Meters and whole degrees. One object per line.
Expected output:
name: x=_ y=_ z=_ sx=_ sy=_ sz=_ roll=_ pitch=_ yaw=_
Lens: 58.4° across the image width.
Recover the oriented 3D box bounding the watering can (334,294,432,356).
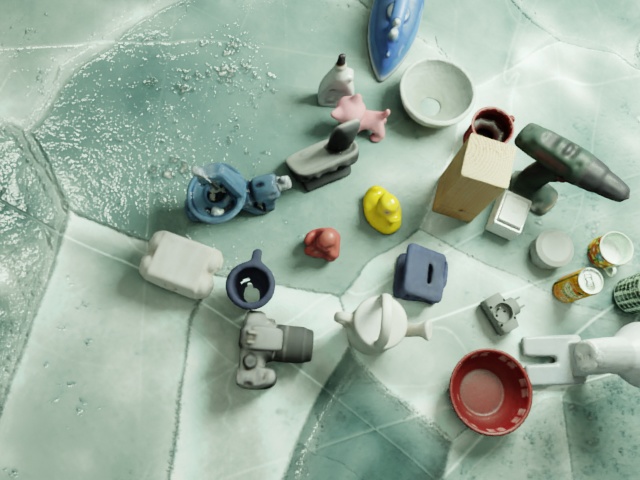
watering can: x=0.116 y=0.152 z=1.048 sx=0.173 sy=0.194 sz=0.101 roll=-11 pitch=75 yaw=-8

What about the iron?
iron: x=0.171 y=-0.494 z=1.261 sx=0.118 sy=0.141 sz=0.258 roll=13 pitch=74 yaw=-1

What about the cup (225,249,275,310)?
cup: x=-0.129 y=0.082 z=1.098 sx=0.091 sy=0.095 sz=0.118 roll=9 pitch=74 yaw=-2

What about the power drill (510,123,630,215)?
power drill: x=0.476 y=-0.129 z=1.151 sx=0.229 sy=0.208 sz=0.076 roll=40 pitch=75 yaw=7

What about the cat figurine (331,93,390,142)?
cat figurine: x=0.085 y=-0.264 z=1.201 sx=0.128 sy=0.117 sz=0.067 roll=5 pitch=74 yaw=-3

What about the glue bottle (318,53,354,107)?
glue bottle: x=0.038 y=-0.334 z=1.188 sx=0.078 sy=0.173 sz=0.037 roll=1 pitch=74 yaw=-4

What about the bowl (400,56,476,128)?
bowl: x=0.249 y=-0.310 z=1.251 sx=0.167 sy=0.074 sz=0.167 roll=1 pitch=74 yaw=-5

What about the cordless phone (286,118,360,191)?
cordless phone: x=0.010 y=-0.182 z=1.137 sx=0.148 sy=0.185 sz=0.094 roll=-28 pitch=78 yaw=-12

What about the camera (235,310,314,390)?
camera: x=-0.082 y=0.207 z=1.064 sx=0.137 sy=0.101 sz=0.143 roll=5 pitch=74 yaw=-3

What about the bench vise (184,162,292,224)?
bench vise: x=-0.165 y=-0.111 z=1.084 sx=0.207 sy=0.219 sz=0.121 roll=-28 pitch=78 yaw=-12

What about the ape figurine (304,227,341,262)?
ape figurine: x=0.010 y=0.004 z=1.133 sx=0.076 sy=0.092 sz=0.078 roll=-36 pitch=80 yaw=-13

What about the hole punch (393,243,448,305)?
hole punch: x=0.204 y=0.067 z=1.133 sx=0.101 sy=0.091 sz=0.109 roll=10 pitch=74 yaw=-2

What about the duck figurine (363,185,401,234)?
duck figurine: x=0.133 y=-0.070 z=1.168 sx=0.077 sy=0.086 sz=0.104 roll=-24 pitch=78 yaw=-11

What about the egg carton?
egg carton: x=-0.268 y=0.049 z=1.108 sx=0.150 sy=0.069 sz=0.107 roll=19 pitch=74 yaw=1

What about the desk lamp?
desk lamp: x=0.512 y=0.219 z=1.054 sx=0.203 sy=0.213 sz=0.118 roll=-1 pitch=74 yaw=-5
